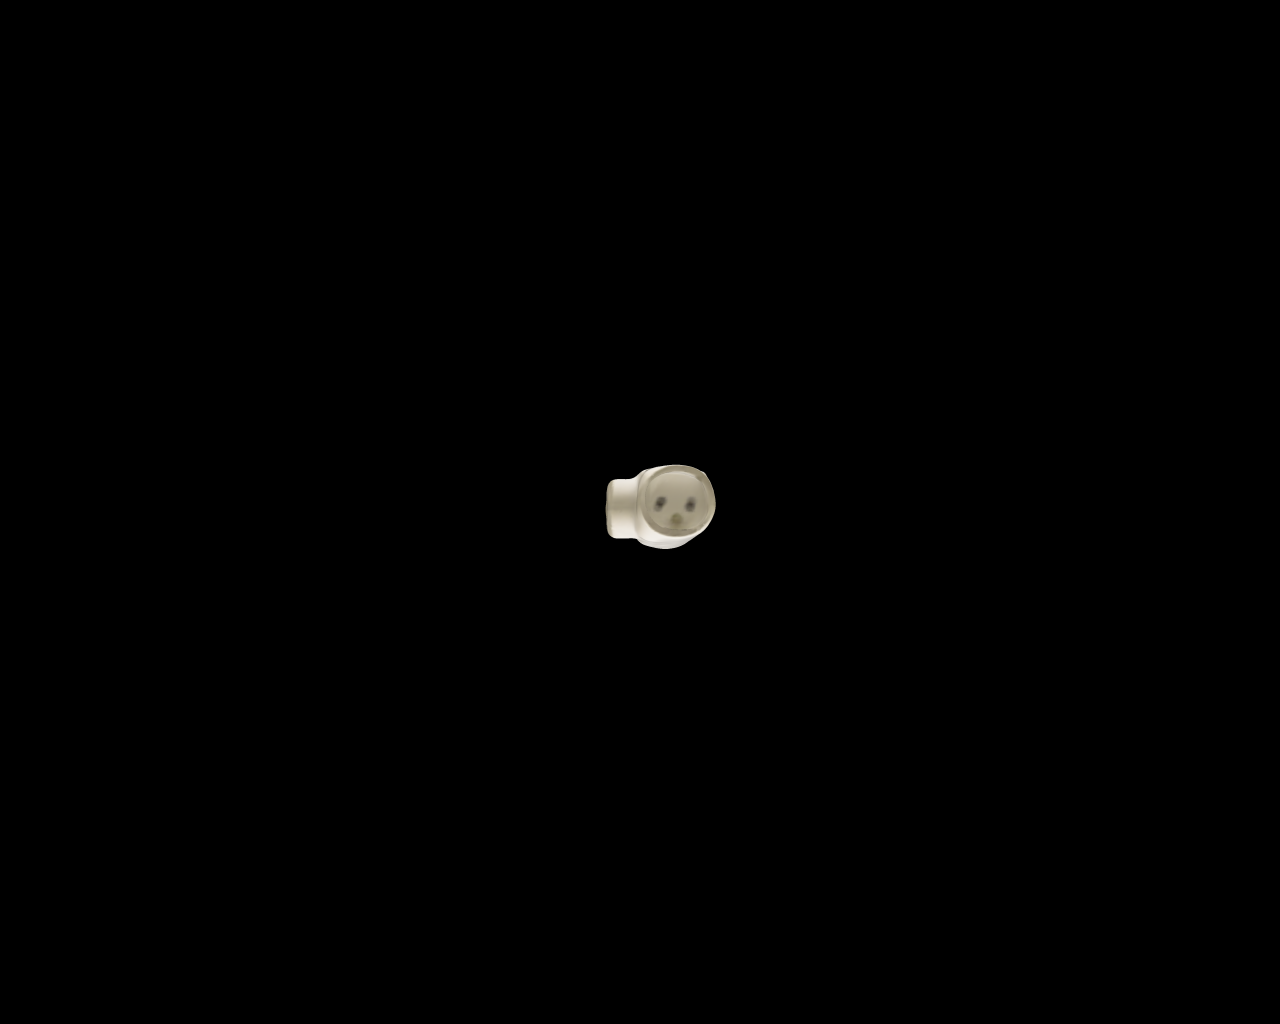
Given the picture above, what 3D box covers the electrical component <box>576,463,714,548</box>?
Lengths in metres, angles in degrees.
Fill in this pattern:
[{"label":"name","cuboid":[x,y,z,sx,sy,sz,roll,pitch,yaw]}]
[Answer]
[{"label":"electrical component","cuboid":[0.001,-0.003,0.650,0.079,0.043,0.077,0,-7,-4]}]
